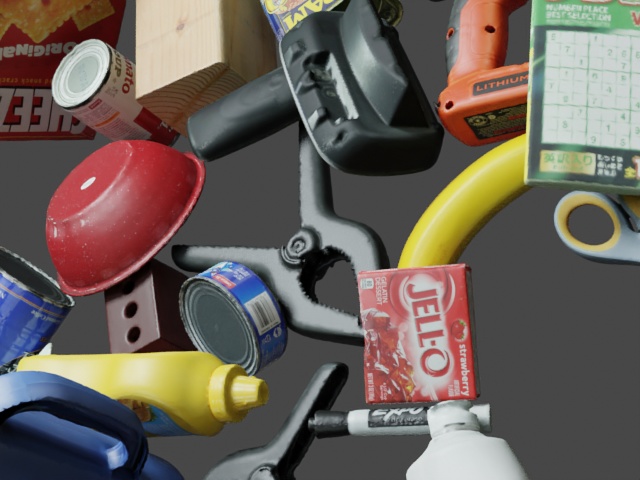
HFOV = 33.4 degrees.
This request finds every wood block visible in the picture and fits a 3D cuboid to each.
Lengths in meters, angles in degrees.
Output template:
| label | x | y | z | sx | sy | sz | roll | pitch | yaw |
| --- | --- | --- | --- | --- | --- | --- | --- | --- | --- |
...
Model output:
| label | x | y | z | sx | sy | sz | roll | pitch | yaw |
| --- | --- | --- | --- | --- | --- | --- | --- | --- | --- |
| wood block | -0.099 | -0.202 | 0.927 | 0.091 | 0.090 | 0.206 | -19 | 59 | 26 |

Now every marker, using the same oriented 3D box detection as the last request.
| label | x | y | z | sx | sy | sz | roll | pitch | yaw |
| --- | --- | --- | --- | --- | --- | --- | --- | --- | --- |
| marker | 0.051 | 0.119 | 0.698 | 0.121 | 0.020 | 0.020 | -4 | 65 | 14 |

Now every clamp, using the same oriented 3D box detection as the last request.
| label | x | y | z | sx | sy | sz | roll | pitch | yaw |
| --- | --- | --- | --- | --- | --- | --- | --- | --- | --- |
| clamp | -0.022 | 0.176 | 0.733 | 0.171 | 0.039 | 0.120 | -42 | 47 | 9 |
| clamp | -0.005 | 0.001 | 0.802 | 0.210 | 0.036 | 0.164 | 37 | 89 | 38 |

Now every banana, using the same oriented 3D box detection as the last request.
| label | x | y | z | sx | sy | sz | roll | pitch | yaw |
| --- | --- | --- | --- | --- | --- | --- | --- | --- | --- |
| banana | 0.109 | -0.012 | 0.734 | 0.070 | 0.037 | 0.198 | 36 | 95 | 13 |

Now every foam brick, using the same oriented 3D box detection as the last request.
| label | x | y | z | sx | sy | sz | roll | pitch | yaw |
| --- | --- | --- | --- | --- | --- | --- | --- | --- | --- |
| foam brick | -0.135 | 0.064 | 0.853 | 0.053 | 0.051 | 0.078 | -28 | 56 | 22 |

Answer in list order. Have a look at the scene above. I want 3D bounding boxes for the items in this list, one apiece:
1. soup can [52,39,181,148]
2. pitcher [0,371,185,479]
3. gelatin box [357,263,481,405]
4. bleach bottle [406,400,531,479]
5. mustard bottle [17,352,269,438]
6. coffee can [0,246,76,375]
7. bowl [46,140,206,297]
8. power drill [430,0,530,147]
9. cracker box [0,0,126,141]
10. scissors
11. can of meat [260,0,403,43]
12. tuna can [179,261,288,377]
| label | x | y | z | sx | sy | sz | roll | pitch | yaw |
| --- | --- | --- | --- | --- | --- | --- | --- | --- | --- |
| soup can | -0.175 | -0.122 | 0.933 | 0.069 | 0.102 | 0.068 | -15 | 60 | 28 |
| pitcher | -0.188 | 0.170 | 0.717 | 0.149 | 0.242 | 0.145 | 5 | 72 | 36 |
| gelatin box | 0.065 | 0.062 | 0.703 | 0.073 | 0.030 | 0.089 | -5 | 84 | 15 |
| bleach bottle | 0.088 | 0.218 | 0.614 | 0.103 | 0.068 | 0.251 | -19 | 61 | 23 |
| mustard bottle | -0.125 | 0.114 | 0.783 | 0.192 | 0.096 | 0.058 | -5 | 58 | 27 |
| coffee can | -0.293 | 0.085 | 0.919 | 0.103 | 0.102 | 0.140 | 36 | 91 | 40 |
| bowl | -0.174 | -0.031 | 0.886 | 0.162 | 0.055 | 0.162 | -29 | 33 | 21 |
| power drill | 0.149 | -0.169 | 0.764 | 0.185 | 0.057 | 0.187 | -14 | 60 | 26 |
| cracker box | -0.260 | -0.192 | 0.933 | 0.072 | 0.163 | 0.214 | 44 | 126 | 40 |
| scissors | 0.207 | 0.025 | 0.659 | 0.096 | 0.016 | 0.202 | -26 | 57 | 24 |
| can of meat | 0.006 | -0.193 | 0.873 | 0.102 | 0.057 | 0.084 | -35 | 51 | 16 |
| tuna can | -0.064 | 0.059 | 0.786 | 0.086 | 0.086 | 0.033 | 22 | 40 | 39 |
